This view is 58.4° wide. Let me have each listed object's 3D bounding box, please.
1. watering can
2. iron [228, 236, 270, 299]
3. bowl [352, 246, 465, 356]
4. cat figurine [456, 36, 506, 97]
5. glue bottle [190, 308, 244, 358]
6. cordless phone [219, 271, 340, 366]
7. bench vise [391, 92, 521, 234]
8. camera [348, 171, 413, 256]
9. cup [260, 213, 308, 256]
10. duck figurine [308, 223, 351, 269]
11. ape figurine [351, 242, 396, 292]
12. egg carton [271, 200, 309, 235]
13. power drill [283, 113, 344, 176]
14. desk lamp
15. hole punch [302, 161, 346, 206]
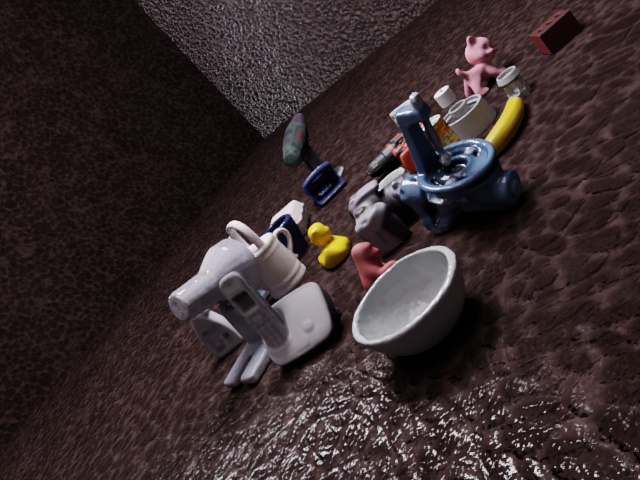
[{"bbox_3d":[-0.134,0.037,1.255,0.100,0.194,0.173,-28,23,43],"label":"watering can"},{"bbox_3d":[-0.195,0.095,1.352,0.118,0.141,0.258,-36,19,25],"label":"iron"},{"bbox_3d":[0.125,0.090,0.734,0.167,0.075,0.167,-40,17,15],"label":"bowl"},{"bbox_3d":[0.356,-0.403,1.299,0.128,0.118,0.067,-49,18,-14],"label":"cat figurine"},{"bbox_3d":[-0.247,0.175,1.226,0.078,0.173,0.037,-40,18,15],"label":"glue bottle"},{"bbox_3d":[-0.069,0.109,0.950,0.147,0.185,0.094,-37,19,23],"label":"cordless phone"},{"bbox_3d":[0.164,-0.108,0.864,0.207,0.220,0.121,-30,22,39],"label":"bench vise"},{"bbox_3d":[0.126,-0.065,1.056,0.136,0.101,0.143,-39,18,16],"label":"camera"},{"bbox_3d":[-0.087,0.003,1.400,0.117,0.095,0.092,-32,21,34],"label":"cup"},{"bbox_3d":[0.011,0.004,1.186,0.077,0.086,0.104,-40,18,15],"label":"duck figurine"},{"bbox_3d":[0.087,0.041,0.910,0.076,0.092,0.077,-43,17,5],"label":"ape figurine"},{"bbox_3d":[-0.081,-0.044,1.543,0.107,0.069,0.150,-40,17,15],"label":"egg carton"},{"bbox_3d":[-0.027,-0.252,1.669,0.075,0.209,0.230,-34,20,29],"label":"power drill"},{"bbox_3d":[-0.167,0.131,1.076,0.117,0.214,0.203,-27,24,44],"label":"desk lamp"},{"bbox_3d":[0.001,-0.158,1.587,0.109,0.091,0.101,-45,17,-3],"label":"hole punch"}]
